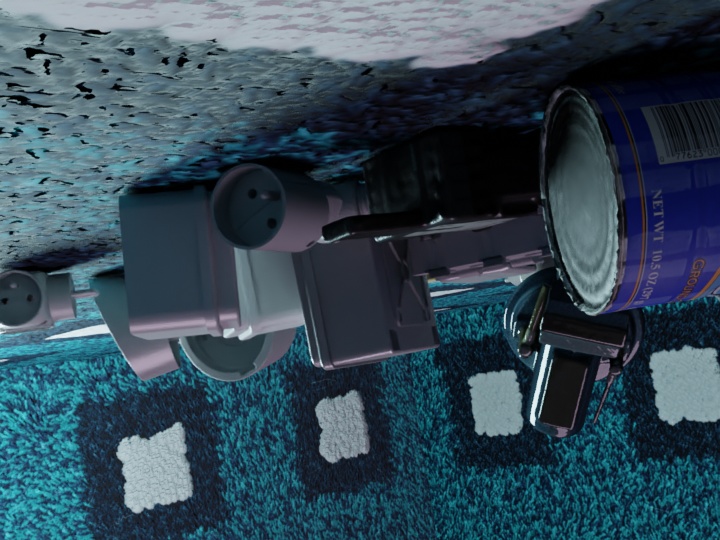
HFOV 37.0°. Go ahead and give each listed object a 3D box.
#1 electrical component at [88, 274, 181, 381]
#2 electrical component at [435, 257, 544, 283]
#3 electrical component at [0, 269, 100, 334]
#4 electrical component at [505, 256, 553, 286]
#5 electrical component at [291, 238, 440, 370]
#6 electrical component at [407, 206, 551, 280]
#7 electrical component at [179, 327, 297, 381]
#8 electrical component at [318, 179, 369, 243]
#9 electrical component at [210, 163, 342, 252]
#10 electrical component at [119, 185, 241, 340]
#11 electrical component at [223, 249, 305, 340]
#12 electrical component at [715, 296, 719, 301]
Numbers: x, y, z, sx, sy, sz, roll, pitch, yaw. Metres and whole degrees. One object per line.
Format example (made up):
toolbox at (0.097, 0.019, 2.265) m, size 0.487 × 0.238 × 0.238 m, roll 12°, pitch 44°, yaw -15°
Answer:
electrical component at (-0.195, 0.048, 0.946) m, size 0.064 × 0.099 × 0.099 m, roll -14°, pitch 176°, yaw -5°
electrical component at (0.088, -0.025, 0.759) m, size 0.061 × 0.061 × 0.096 m, roll -10°, pitch 175°, yaw 23°
electrical component at (-0.245, 0.023, 0.841) m, size 0.079 × 0.044 × 0.077 m, roll -8°, pitch 175°, yaw -8°
electrical component at (0.172, -0.005, 1.074) m, size 0.044 × 0.077 × 0.079 m, roll -5°, pitch 175°, yaw -39°
electrical component at (0.004, 0.006, 0.708) m, size 0.056 × 0.108 × 0.109 m, roll -13°, pitch 174°, yaw 20°
electrical component at (0.085, -0.033, 0.652) m, size 0.121 × 0.063 × 0.079 m, roll -12°, pitch 174°, yaw 38°
electrical component at (-0.109, 0.044, 0.994) m, size 0.108 × 0.108 × 0.060 m, roll -11°, pitch -179°, yaw 28°
electrical component at (0.000, -0.037, 0.630) m, size 0.061 × 0.035 × 0.035 m, roll -12°, pitch 175°, yaw 14°
electrical component at (-0.040, -0.031, 0.571) m, size 0.043 × 0.043 × 0.081 m, roll -11°, pitch 175°, yaw 23°
electrical component at (-0.100, -0.001, 0.614) m, size 0.057 × 0.078 × 0.113 m, roll -5°, pitch 175°, yaw -6°
electrical component at (-0.071, 0.006, 0.755) m, size 0.057 × 0.078 × 0.113 m, roll -11°, pitch 176°, yaw -12°
electrical component at (0.293, -0.027, 0.869) m, size 0.060 × 0.108 × 0.108 m, roll -38°, pitch 171°, yaw 7°
